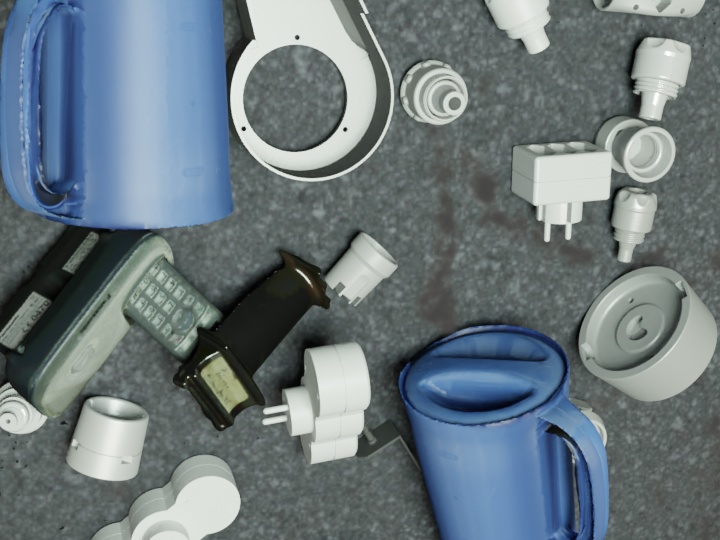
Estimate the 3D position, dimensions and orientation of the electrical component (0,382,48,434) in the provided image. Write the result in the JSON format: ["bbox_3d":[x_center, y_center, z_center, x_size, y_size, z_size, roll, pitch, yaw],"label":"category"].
[{"bbox_3d":[-0.248,0.100,0.786,0.040,0.078,0.040,-1,98,-5],"label":"electrical component"}]

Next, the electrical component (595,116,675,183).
[{"bbox_3d":[0.219,-0.098,0.863,0.045,0.055,0.045,-5,110,-15],"label":"electrical component"}]

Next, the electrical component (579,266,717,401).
[{"bbox_3d":[0.245,0.058,0.898,0.060,0.108,0.108,37,95,-29],"label":"electrical component"}]

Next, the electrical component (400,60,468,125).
[{"bbox_3d":[0.060,-0.129,0.802,0.048,0.062,0.048,-5,109,-15],"label":"electrical component"}]

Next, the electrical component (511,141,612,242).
[{"bbox_3d":[0.160,-0.060,0.863,0.066,0.047,0.076,-6,110,-14],"label":"electrical component"}]

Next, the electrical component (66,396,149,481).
[{"bbox_3d":[-0.192,0.127,0.822,0.055,0.055,0.047,13,100,-20],"label":"electrical component"}]

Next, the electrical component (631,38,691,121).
[{"bbox_3d":[0.236,-0.150,0.853,0.043,0.043,0.062,10,94,-19],"label":"electrical component"}]

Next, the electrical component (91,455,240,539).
[{"bbox_3d":[-0.154,0.213,0.850,0.138,0.073,0.052,-39,114,-1],"label":"electrical component"}]

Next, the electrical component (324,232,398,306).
[{"bbox_3d":[0.000,0.000,0.842,0.040,0.040,0.046,39,100,-24],"label":"electrical component"}]

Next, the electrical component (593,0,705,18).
[{"bbox_3d":[0.225,-0.236,0.824,0.077,0.043,0.079,0,107,-16],"label":"electrical component"}]

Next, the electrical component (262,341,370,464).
[{"bbox_3d":[-0.039,0.107,0.830,0.074,0.052,0.138,-9,149,-13],"label":"electrical component"}]

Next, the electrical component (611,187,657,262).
[{"bbox_3d":[0.226,-0.037,0.898,0.035,0.035,0.061,1,110,-17],"label":"electrical component"}]

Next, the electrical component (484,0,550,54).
[{"bbox_3d":[0.123,-0.193,0.809,0.043,0.043,0.062,-33,115,-3],"label":"electrical component"}]

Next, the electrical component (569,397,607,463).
[{"bbox_3d":[0.182,0.137,0.932,0.066,0.055,0.048,17,103,-21],"label":"electrical component"}]
